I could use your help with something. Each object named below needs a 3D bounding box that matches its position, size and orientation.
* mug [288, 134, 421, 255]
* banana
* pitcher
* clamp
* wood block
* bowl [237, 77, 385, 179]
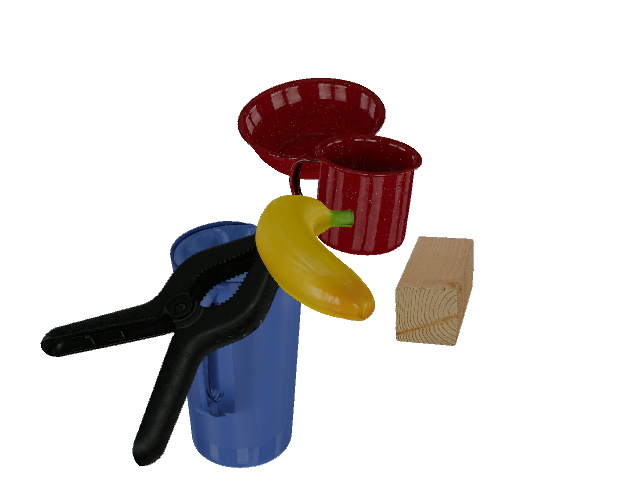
[{"bbox_3d":[0.027,-0.042,0.941,0.117,0.081,0.093,13,27,15],"label":"mug"},{"bbox_3d":[-0.007,0.003,0.676,0.069,0.037,0.198,-1,19,-1],"label":"banana"},{"bbox_3d":[-0.087,0.115,1.094,0.149,0.243,0.145,-12,29,-23],"label":"pitcher"},{"bbox_3d":[-0.116,0.062,0.854,0.165,0.209,0.036,30,-24,36],"label":"clamp"},{"bbox_3d":[0.177,0.073,1.624,0.091,0.090,0.206,4,22,13],"label":"wood block"},{"bbox_3d":[-0.008,-0.115,1.172,0.162,0.055,0.162,-4,39,3],"label":"bowl"}]
